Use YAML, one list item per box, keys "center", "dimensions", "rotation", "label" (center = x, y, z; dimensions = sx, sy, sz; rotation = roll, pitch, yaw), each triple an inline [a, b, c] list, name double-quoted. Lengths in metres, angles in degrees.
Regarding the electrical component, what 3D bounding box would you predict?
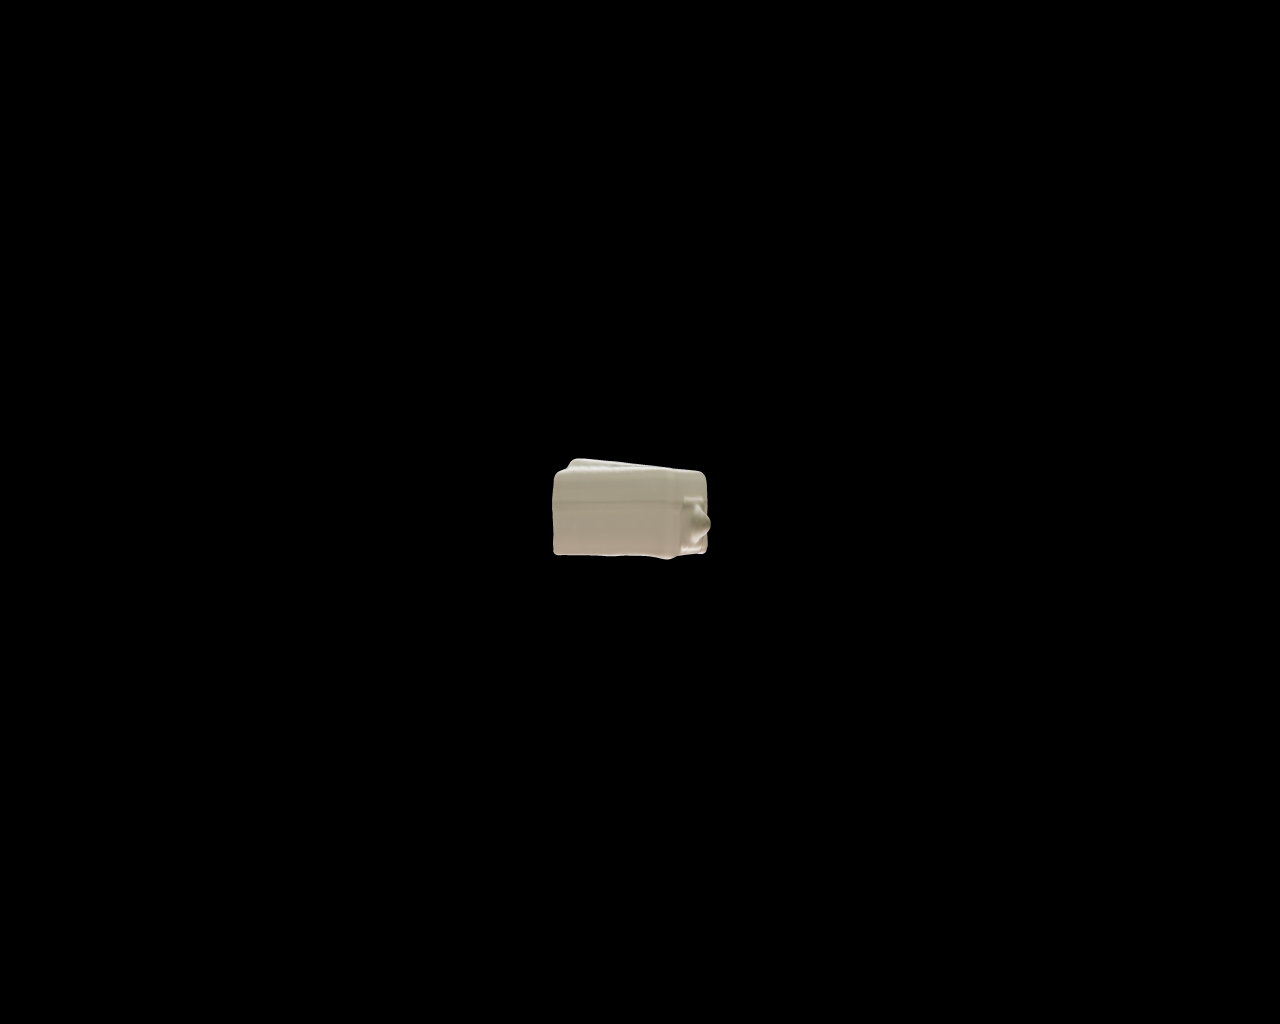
- center: [0.001, -0.003, 0.650]
  dimensions: [0.096, 0.061, 0.062]
  rotation: [0, 0, 25]
  label: "electrical component"
